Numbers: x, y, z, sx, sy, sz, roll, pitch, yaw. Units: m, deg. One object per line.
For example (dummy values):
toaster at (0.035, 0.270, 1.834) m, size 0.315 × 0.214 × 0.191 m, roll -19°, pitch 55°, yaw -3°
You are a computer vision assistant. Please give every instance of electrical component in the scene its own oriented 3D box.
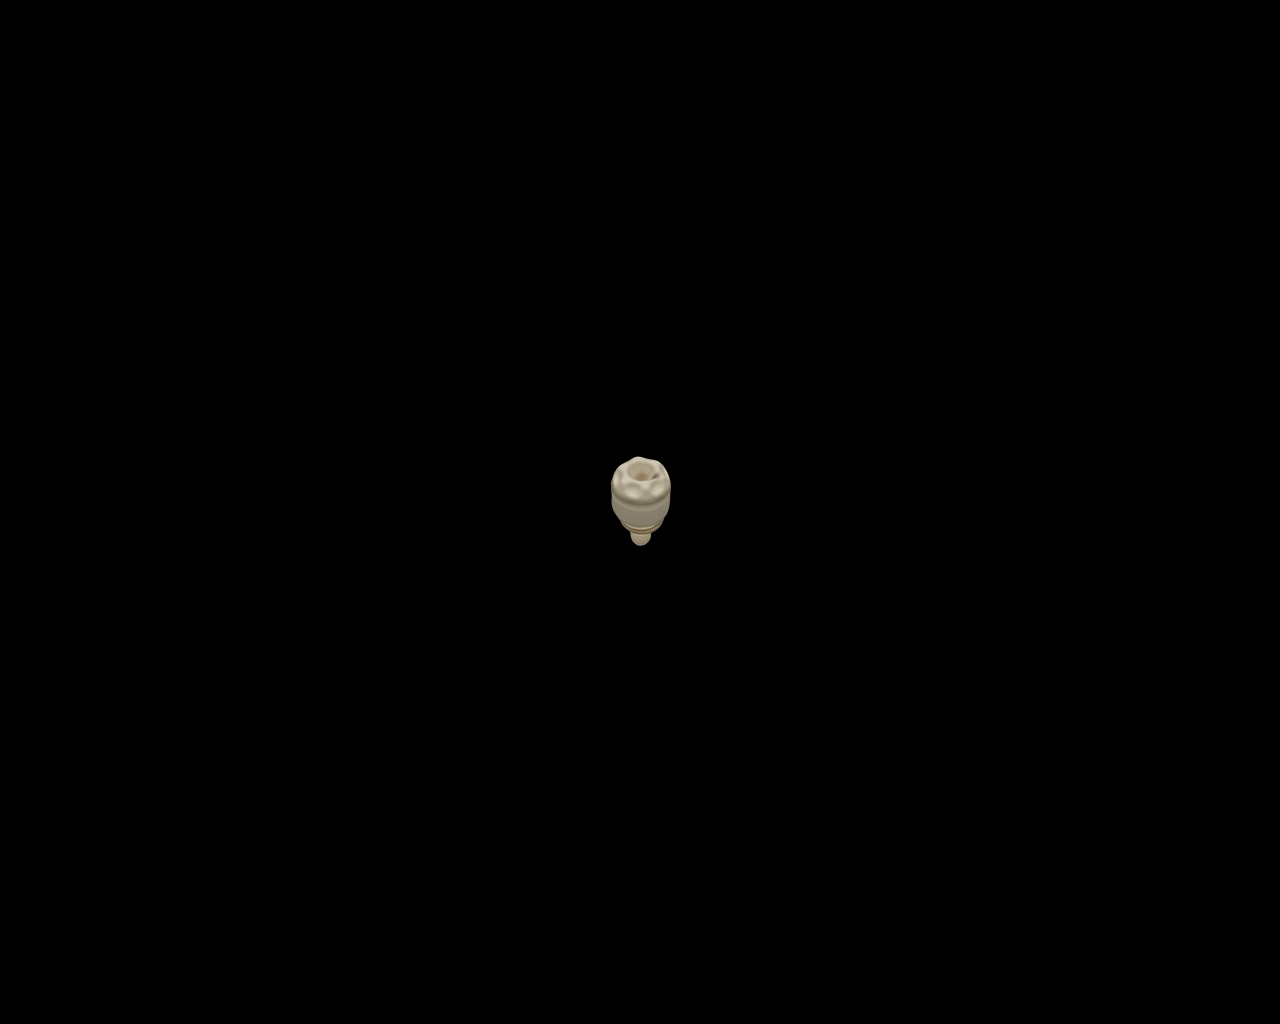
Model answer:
electrical component at (0.001, -0.003, 0.650) m, size 0.035 × 0.061 × 0.035 m, roll 0°, pitch 44°, yaw 0°
